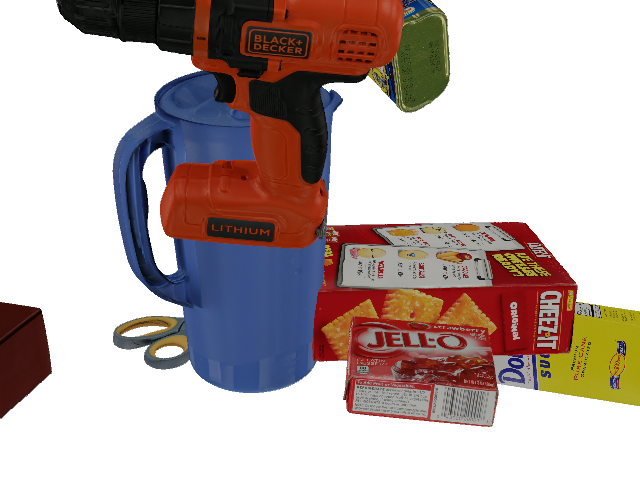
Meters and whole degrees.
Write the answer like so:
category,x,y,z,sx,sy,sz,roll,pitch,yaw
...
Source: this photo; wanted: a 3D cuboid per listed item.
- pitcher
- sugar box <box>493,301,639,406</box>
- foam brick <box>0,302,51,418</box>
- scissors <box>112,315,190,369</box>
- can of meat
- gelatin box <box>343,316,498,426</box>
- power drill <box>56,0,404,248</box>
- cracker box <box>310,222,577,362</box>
category,x,y,z,sx,sy,sz,roll,pitch,yaw
pitcher,-0.064,-0.004,0.830,0.149,0.243,0.145,5,27,9
sugar box,0.253,0.110,1.090,0.176,0.093,0.048,7,21,5
foam brick,-0.226,0.082,0.713,0.053,0.051,0.078,7,29,23
scissors,-0.119,0.096,1.141,0.201,0.016,0.096,-9,31,-25
can of meat,0.060,-0.166,0.864,0.057,0.084,0.102,-29,-36,-11
gelatin box,0.060,0.077,0.650,0.089,0.030,0.073,6,25,1
power drill,-0.055,-0.077,0.618,0.184,0.057,0.188,6,-40,-3
cracker box,0.093,0.042,0.925,0.213,0.072,0.164,-1,19,-4
